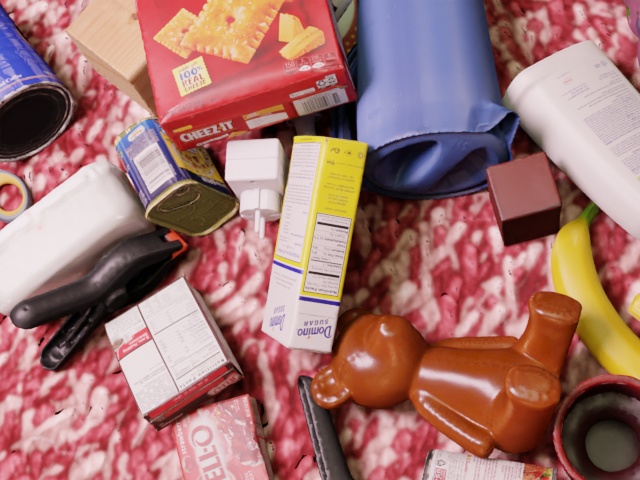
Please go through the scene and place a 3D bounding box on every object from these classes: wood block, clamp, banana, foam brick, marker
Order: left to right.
[{"bbox_3d":[-0.195,0.052,0.959,0.171,0.120,0.039,-31,73,-24],"label":"clamp"},{"bbox_3d":[-0.135,-0.236,1.036,0.091,0.090,0.206,38,82,19],"label":"wood block"},{"bbox_3d":[0.003,0.233,0.863,0.164,0.036,0.210,-40,77,-22],"label":"clamp"},{"bbox_3d":[0.008,-0.201,0.969,0.020,0.020,0.121,56,130,21],"label":"marker"},{"bbox_3d":[0.174,-0.034,0.914,0.053,0.078,0.051,-15,71,6],"label":"foam brick"},{"bbox_3d":[0.242,0.060,0.891,0.069,0.037,0.198,-22,69,3],"label":"banana"}]

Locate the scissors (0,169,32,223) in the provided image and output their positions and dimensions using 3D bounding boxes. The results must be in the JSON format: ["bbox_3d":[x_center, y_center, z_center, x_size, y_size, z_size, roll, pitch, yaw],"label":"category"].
[{"bbox_3d":[-0.341,-0.085,1.064,0.096,0.016,0.202,-14,70,5],"label":"scissors"}]

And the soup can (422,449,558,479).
[{"bbox_3d":[0.133,0.207,0.847,0.102,0.068,0.068,7,73,14],"label":"soup can"}]

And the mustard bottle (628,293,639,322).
[{"bbox_3d":[0.332,0.095,0.835,0.192,0.058,0.096,29,80,8],"label":"mustard bottle"}]

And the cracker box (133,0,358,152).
[{"bbox_3d":[-0.074,-0.203,0.928,0.164,0.072,0.214,-16,71,6],"label":"cracker box"}]

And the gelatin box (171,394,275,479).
[{"bbox_3d":[-0.083,0.185,0.916,0.073,0.030,0.089,-17,69,5],"label":"gelatin box"}]

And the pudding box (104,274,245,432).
[{"bbox_3d":[-0.130,0.098,0.936,0.090,0.039,0.113,-31,54,-2],"label":"pudding box"}]

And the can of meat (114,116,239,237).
[{"bbox_3d":[-0.131,-0.058,0.968,0.057,0.102,0.084,-37,66,15],"label":"can of meat"}]

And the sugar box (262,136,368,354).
[{"bbox_3d":[-0.006,0.001,0.904,0.048,0.093,0.176,7,93,-17],"label":"sugar box"}]

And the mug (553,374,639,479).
[{"bbox_3d":[0.225,0.169,0.834,0.093,0.081,0.117,18,76,16],"label":"mug"}]

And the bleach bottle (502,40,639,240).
[{"bbox_3d":[0.268,-0.052,0.904,0.102,0.068,0.251,-28,69,-20],"label":"bleach bottle"}]

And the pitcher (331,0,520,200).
[{"bbox_3d":[0.084,-0.164,0.957,0.149,0.145,0.243,-2,67,-3],"label":"pitcher"}]

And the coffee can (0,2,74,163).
[{"bbox_3d":[-0.320,-0.160,1.039,0.103,0.102,0.140,-39,69,-4],"label":"coffee can"}]
